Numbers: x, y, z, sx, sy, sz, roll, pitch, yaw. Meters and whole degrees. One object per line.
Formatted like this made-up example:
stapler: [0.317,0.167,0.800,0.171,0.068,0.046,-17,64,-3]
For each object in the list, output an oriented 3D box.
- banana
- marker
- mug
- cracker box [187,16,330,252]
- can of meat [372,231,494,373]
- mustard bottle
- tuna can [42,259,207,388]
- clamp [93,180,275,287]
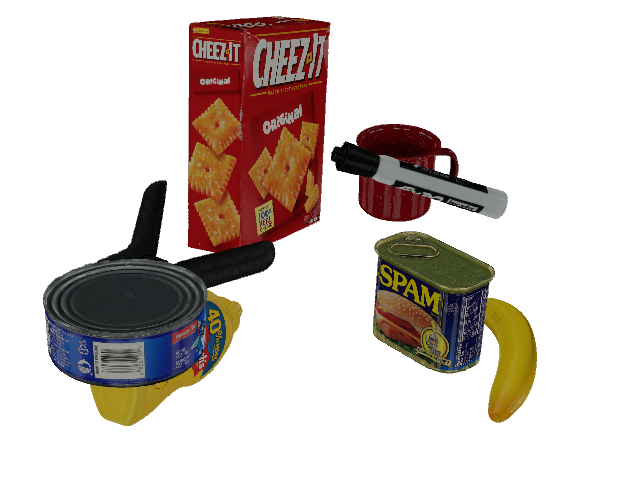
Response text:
banana: [0.187,0.112,1.090,0.070,0.037,0.198,-28,28,11]
marker: [0.063,-0.038,0.676,0.121,0.020,0.020,16,-6,-19]
mug: [0.096,-0.075,1.185,0.117,0.081,0.093,-5,30,-12]
cracker box: [-0.057,-0.107,1.047,0.072,0.214,0.163,12,18,26]
can of meat: [0.089,0.051,0.880,0.057,0.084,0.102,-20,34,-37]
mustard bottle: [-0.135,0.095,1.009,0.058,0.096,0.191,10,21,29]
tuna can: [-0.103,0.043,0.569,0.086,0.034,0.086,2,25,-1]
clamp: [-0.131,0.020,0.800,0.120,0.039,0.171,33,49,28]
